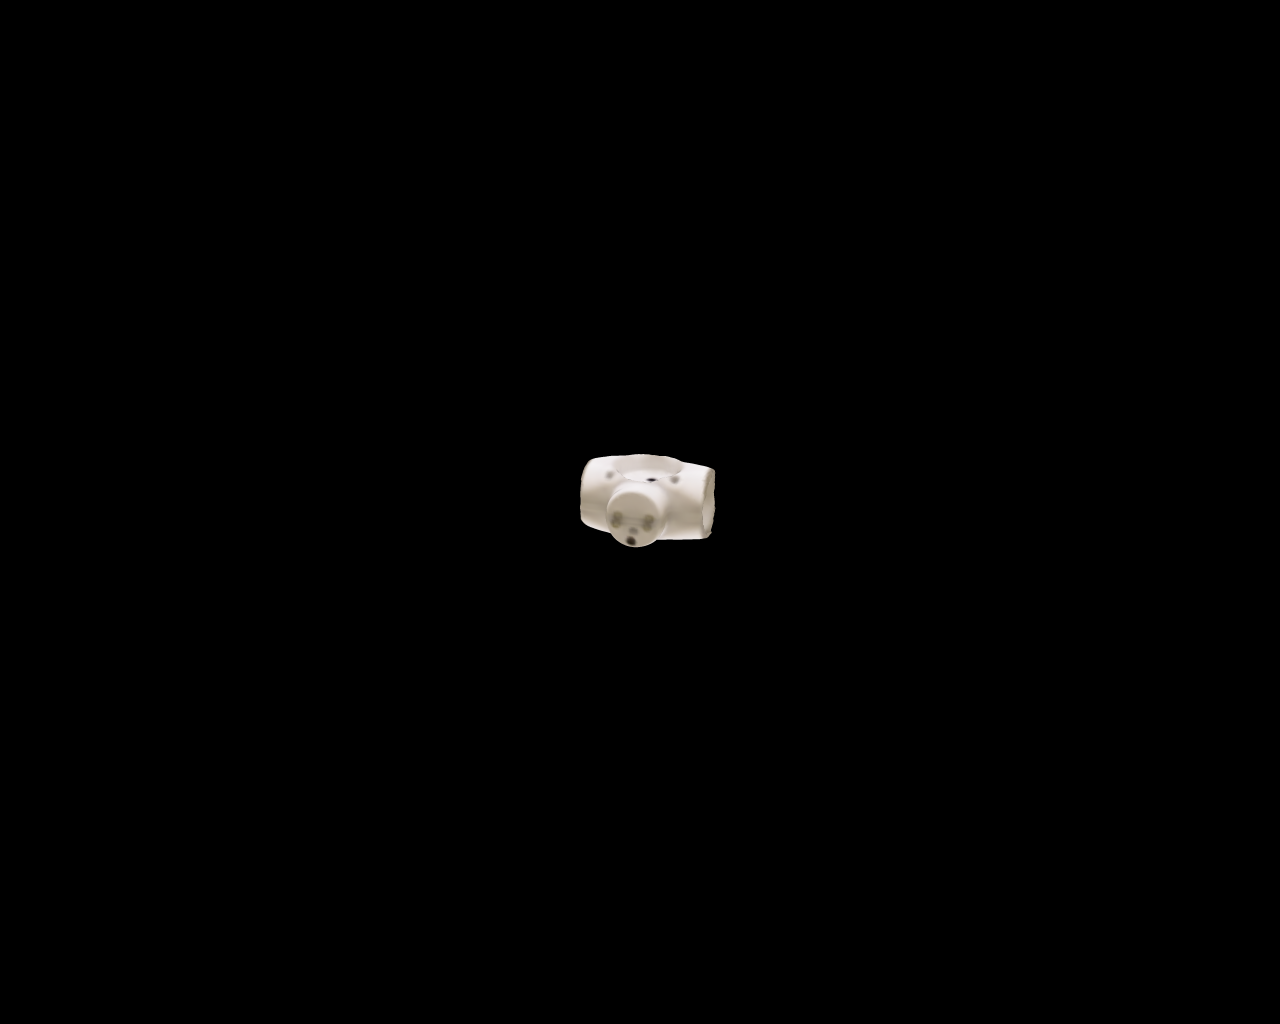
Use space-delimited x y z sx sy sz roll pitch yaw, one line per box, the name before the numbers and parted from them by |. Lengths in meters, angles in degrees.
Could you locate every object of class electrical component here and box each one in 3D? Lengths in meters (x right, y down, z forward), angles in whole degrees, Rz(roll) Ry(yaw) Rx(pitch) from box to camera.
electrical component | 0.001 -0.003 0.650 0.077 0.044 0.079 6 24 14
